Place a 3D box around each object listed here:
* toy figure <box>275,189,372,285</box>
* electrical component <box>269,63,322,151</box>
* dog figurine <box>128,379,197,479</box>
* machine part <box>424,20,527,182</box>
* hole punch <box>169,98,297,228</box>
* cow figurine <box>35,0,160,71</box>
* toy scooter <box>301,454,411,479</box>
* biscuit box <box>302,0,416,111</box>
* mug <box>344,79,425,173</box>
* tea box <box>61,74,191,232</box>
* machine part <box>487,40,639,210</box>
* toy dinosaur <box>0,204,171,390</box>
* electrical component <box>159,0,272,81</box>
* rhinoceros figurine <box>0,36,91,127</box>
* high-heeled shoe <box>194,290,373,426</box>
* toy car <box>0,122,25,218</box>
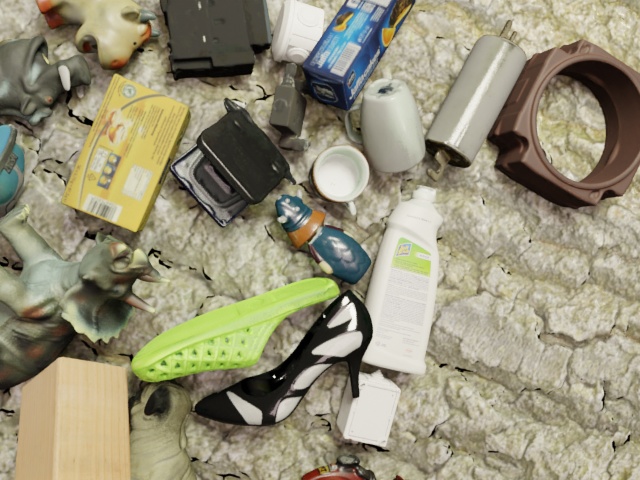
[{"bbox_3d":[-0.002,-0.002,0.722,0.154,0.064,0.058,40,122,-5],"label":"toy figure"},{"bbox_3d":[-0.030,-0.169,0.707,0.045,0.078,0.102,11,84,13],"label":"electrical component"},{"bbox_3d":[-0.185,0.282,0.680,0.172,0.121,0.190,43,67,-53],"label":"dog figurine"},{"bbox_3d":[0.213,-0.189,0.743,0.079,0.079,0.243,28,87,-10],"label":"machine part"},{"bbox_3d":[-0.113,-0.092,0.688,0.142,0.092,0.116,48,41,-9],"label":"hole punch"},{"bbox_3d":[-0.274,-0.299,0.647,0.127,0.085,0.194,-16,90,-11],"label":"cow figurine"},{"bbox_3d":[0.062,0.360,0.742,0.135,0.075,0.183,-44,102,-6],"label":"toy scooter"},{"bbox_3d":[0.054,-0.264,0.687,0.059,0.062,0.202,25,73,19],"label":"biscuit box"},{"bbox_3d":[0.082,-0.156,0.703,0.081,0.110,0.107,-48,144,-29],"label":"mug"},{"bbox_3d":[-0.237,-0.104,0.668,0.098,0.068,0.169,24,87,-12],"label":"tea box"},{"bbox_3d":[0.363,-0.161,0.767,0.201,0.087,0.201,28,87,-12],"label":"machine part"},{"bbox_3d":[-0.361,0.105,0.633,0.405,0.131,0.192,-39,119,7],"label":"toy dinosaur"},{"bbox_3d":[-0.131,-0.270,0.686,0.134,0.058,0.114,-10,96,-9],"label":"electrical component"},{"bbox_3d":[-0.374,-0.186,0.638,0.190,0.073,0.112,-21,95,-9],"label":"rhinoceros figurine"},{"bbox_3d":[-0.051,0.151,0.696,0.249,0.086,0.145,-9,95,0],"label":"high-heeled shoe"},{"bbox_3d":[-0.406,-0.067,0.619,0.162,0.102,0.109,-5,54,14],"label":"toy car"}]
